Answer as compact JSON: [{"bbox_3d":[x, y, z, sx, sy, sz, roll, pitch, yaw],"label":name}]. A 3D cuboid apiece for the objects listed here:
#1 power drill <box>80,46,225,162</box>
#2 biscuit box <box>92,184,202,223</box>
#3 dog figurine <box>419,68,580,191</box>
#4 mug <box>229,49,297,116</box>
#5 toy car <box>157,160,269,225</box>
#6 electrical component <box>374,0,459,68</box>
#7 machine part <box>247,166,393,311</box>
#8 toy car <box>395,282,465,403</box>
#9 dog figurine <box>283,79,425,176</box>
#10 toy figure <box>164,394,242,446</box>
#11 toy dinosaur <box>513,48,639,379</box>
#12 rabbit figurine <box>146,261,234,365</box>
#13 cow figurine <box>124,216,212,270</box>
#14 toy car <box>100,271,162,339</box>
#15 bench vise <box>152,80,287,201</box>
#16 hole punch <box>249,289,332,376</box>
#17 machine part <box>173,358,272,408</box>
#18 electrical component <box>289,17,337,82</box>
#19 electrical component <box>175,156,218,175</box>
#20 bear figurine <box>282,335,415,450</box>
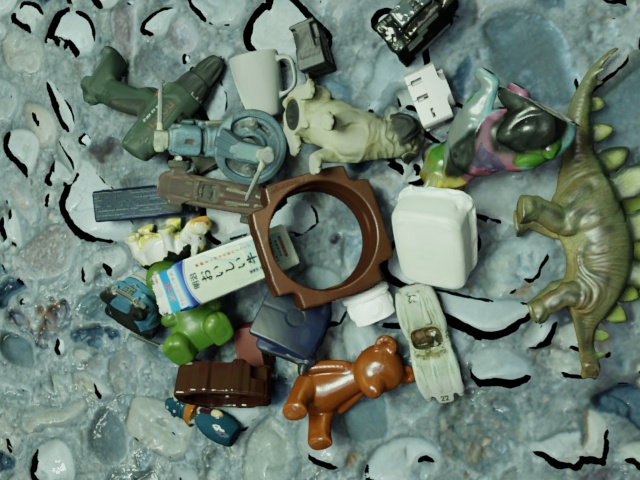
[{"bbox_3d":[-0.306,-0.267,0.962,0.207,0.086,0.232,30,83,10],"label":"power drill"},{"bbox_3d":[-0.325,-0.071,1.003,0.203,0.059,0.062,-3,96,17],"label":"biscuit box"},{"bbox_3d":[0.233,-0.116,0.774,0.192,0.108,0.219,56,130,39],"label":"dog figurine"},{"bbox_3d":[-0.089,-0.261,0.906,0.110,0.081,0.107,-7,104,12],"label":"mug"},{"bbox_3d":[-0.179,-0.079,0.930,0.202,0.053,0.089,11,90,-8],"label":"toy car"},{"bbox_3d":[0.145,-0.325,0.792,0.115,0.134,0.058,-43,83,14],"label":"electrical component"},{"bbox_3d":[-0.002,-0.003,0.854,0.201,0.087,0.201,-18,87,-12],"label":"machine part"},{"bbox_3d":[0.178,0.168,0.873,0.074,0.056,0.201,-16,90,18],"label":"toy car"},{"bbox_3d":[0.053,-0.183,0.850,0.172,0.190,0.121,61,143,29],"label":"dog figurine"},{"bbox_3d":[-0.223,0.335,1.015,0.155,0.057,0.064,23,86,18],"label":"toy figure"},{"bbox_3d":[0.384,-0.029,0.771,0.199,0.105,0.470,-7,93,11],"label":"toy dinosaur"},{"bbox_3d":[-0.233,0.101,0.944,0.121,0.159,0.170,-26,110,7],"label":"rabbit figurine"},{"bbox_3d":[-0.266,0.011,0.987,0.167,0.068,0.098,-10,110,22],"label":"cow figurine"},{"bbox_3d":[-0.335,0.108,0.998,0.109,0.161,0.103,27,59,7],"label":"toy car"},{"bbox_3d":[-0.140,-0.148,0.834,0.223,0.241,0.128,12,101,-27],"label":"bench vise"},{"bbox_3d":[-0.048,0.137,0.898,0.116,0.092,0.142,13,58,18],"label":"hole punch"},{"bbox_3d":[-0.165,0.251,0.929,0.179,0.179,0.056,-9,62,18],"label":"machine part"},{"bbox_3d":[-0.007,-0.289,0.874,0.048,0.075,0.119,-15,87,19],"label":"electrical component"},{"bbox_3d":[-0.216,-0.161,0.968,0.102,0.045,0.078,-21,88,18],"label":"electrical component"},{"bbox_3d":[0.054,0.247,0.888,0.196,0.132,0.120,-20,117,22],"label":"bear figurine"}]
